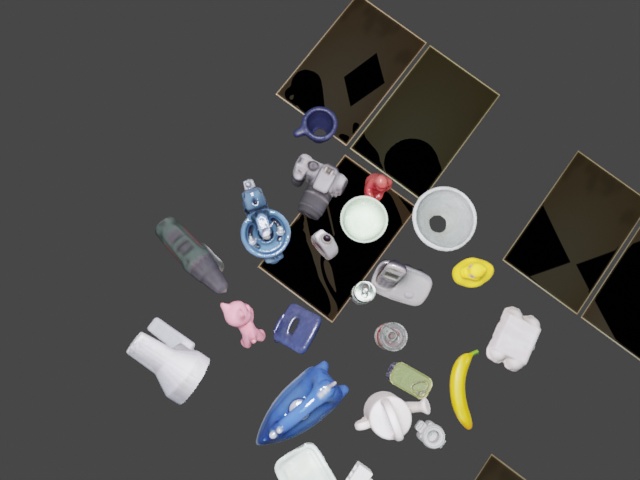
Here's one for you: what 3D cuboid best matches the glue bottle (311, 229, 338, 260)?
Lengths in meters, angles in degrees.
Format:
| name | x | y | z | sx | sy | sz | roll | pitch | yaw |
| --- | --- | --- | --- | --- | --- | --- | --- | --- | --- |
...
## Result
| name | x | y | z | sx | sy | sz | roll | pitch | yaw |
| --- | --- | --- | --- | --- | --- | --- | --- | --- | --- |
| glue bottle | 0.013 | 0.005 | 1.404 | 0.037 | 0.173 | 0.078 | -44 | 85 | -8 |

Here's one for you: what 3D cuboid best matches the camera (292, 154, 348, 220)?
| name | x | y | z | sx | sy | sz | roll | pitch | yaw |
| --- | --- | --- | --- | --- | --- | --- | --- | --- | --- |
| camera | -0.016 | -0.132 | 1.461 | 0.143 | 0.101 | 0.137 | 27 | 81 | 2 |

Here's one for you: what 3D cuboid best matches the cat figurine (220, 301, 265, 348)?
| name | x | y | z | sx | sy | sz | roll | pitch | yaw |
| --- | --- | --- | --- | --- | --- | --- | --- | --- | --- |
| cat figurine | -0.188 | 0.199 | 1.390 | 0.067 | 0.117 | 0.128 | -30 | 83 | -7 |

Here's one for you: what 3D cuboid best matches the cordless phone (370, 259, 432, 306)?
| name | x | y | z | sx | sy | sz | roll | pitch | yaw |
| --- | --- | --- | --- | --- | --- | --- | --- | --- | --- |
| cordless phone | 0.205 | 0.098 | 1.392 | 0.147 | 0.185 | 0.094 | 17 | 80 | 0 |

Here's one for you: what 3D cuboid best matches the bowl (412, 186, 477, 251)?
| name | x | y | z | sx | sy | sz | roll | pitch | yaw |
| --- | --- | --- | --- | --- | --- | --- | --- | --- | --- |
| bowl | 0.313 | -0.050 | 1.478 | 0.167 | 0.074 | 0.167 | 0 | 81 | -3 |

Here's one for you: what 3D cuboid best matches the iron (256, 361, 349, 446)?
| name | x | y | z | sx | sy | sz | roll | pitch | yaw |
| --- | --- | --- | --- | --- | --- | --- | --- | --- | --- |
| iron | -0.053 | 0.407 | 1.352 | 0.258 | 0.141 | 0.118 | -41 | 85 | -8 |

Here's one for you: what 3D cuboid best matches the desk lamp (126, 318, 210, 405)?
| name | x | y | z | sx | sy | sz | roll | pitch | yaw |
| --- | --- | --- | --- | --- | --- | --- | --- | --- | --- |
| desk lamp | -0.352 | 0.275 | 1.321 | 0.203 | 0.213 | 0.118 | 34 | 81 | 3 |

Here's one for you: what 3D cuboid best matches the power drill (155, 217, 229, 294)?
| name | x | y | z | sx | sy | sz | roll | pitch | yaw |
| --- | --- | --- | --- | --- | --- | --- | --- | --- | --- |
| power drill | -0.290 | 0.047 | 1.364 | 0.229 | 0.208 | 0.076 | 45 | 82 | 5 |

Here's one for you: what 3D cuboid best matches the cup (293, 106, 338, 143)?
| name | x | y | z | sx | sy | sz | roll | pitch | yaw |
| --- | --- | --- | --- | --- | --- | --- | --- | --- | --- |
| cup | -0.014 | -0.283 | 1.489 | 0.118 | 0.095 | 0.091 | -24 | 83 | -6 |

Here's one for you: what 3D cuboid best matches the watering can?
| name | x | y | z | sx | sy | sz | roll | pitch | yaw |
| --- | --- | --- | --- | --- | --- | --- | --- | --- | --- |
| watering can | 0.168 | 0.409 | 1.336 | 0.173 | 0.194 | 0.101 | -38 | 84 | -8 |

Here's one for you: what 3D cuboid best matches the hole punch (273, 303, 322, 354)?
| name | x | y | z | sx | sy | sz | roll | pitch | yaw |
| --- | --- | --- | --- | --- | --- | --- | --- | --- | --- |
| hole punch | -0.058 | 0.219 | 1.407 | 0.101 | 0.091 | 0.109 | 27 | 81 | 2 |

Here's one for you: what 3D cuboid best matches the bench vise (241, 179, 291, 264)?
| name | x | y | z | sx | sy | sz | roll | pitch | yaw |
| --- | --- | --- | --- | --- | --- | --- | --- | --- | --- |
| bench vise | -0.153 | -0.047 | 1.380 | 0.121 | 0.219 | 0.207 | -37 | 84 | -8 |

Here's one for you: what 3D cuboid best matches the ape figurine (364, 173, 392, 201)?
| name | x | y | z | sx | sy | sz | roll | pitch | yaw |
| --- | --- | --- | --- | --- | --- | --- | --- | --- | --- |
| ape figurine | 0.151 | -0.142 | 1.476 | 0.078 | 0.092 | 0.076 | -16 | 82 | -5 |

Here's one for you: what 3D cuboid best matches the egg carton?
| name | x | y | z | sx | sy | sz | roll | pitch | yaw |
| --- | --- | --- | --- | --- | --- | --- | --- | --- | --- |
| egg carton | 0.486 | 0.249 | 1.440 | 0.107 | 0.069 | 0.150 | 26 | 80 | 2 |

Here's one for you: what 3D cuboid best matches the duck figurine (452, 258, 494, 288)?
| name | x | y | z | sx | sy | sz | roll | pitch | yaw |
| --- | --- | --- | --- | --- | --- | --- | --- | --- | --- |
| duck figurine | 0.396 | 0.080 | 1.455 | 0.104 | 0.086 | 0.077 | -8 | 81 | -4 |
